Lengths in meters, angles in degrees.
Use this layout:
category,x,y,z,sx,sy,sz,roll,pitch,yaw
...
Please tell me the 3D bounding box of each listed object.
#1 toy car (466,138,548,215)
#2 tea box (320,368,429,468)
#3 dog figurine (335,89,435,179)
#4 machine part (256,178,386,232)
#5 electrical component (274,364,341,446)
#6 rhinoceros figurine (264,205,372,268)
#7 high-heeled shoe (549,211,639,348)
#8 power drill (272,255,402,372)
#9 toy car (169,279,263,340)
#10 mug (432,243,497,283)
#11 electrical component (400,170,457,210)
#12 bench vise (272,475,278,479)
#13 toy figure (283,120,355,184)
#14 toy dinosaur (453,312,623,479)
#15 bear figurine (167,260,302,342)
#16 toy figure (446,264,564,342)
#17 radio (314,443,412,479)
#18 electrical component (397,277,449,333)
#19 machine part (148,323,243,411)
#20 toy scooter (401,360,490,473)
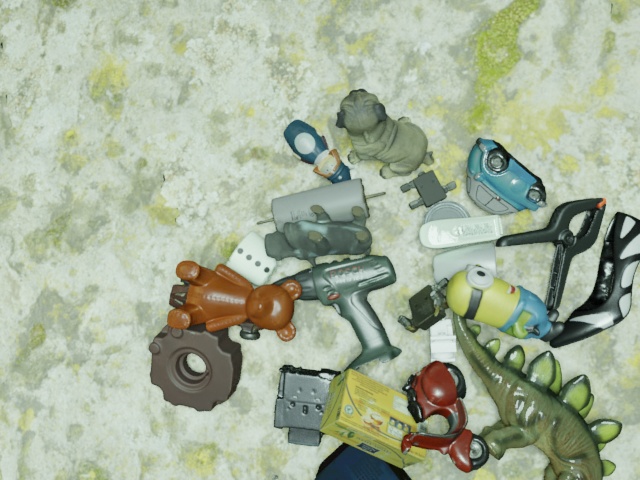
category,x,y,z,sx,sy,sz,roll,pitch,yaw
toy car,0.311,-0.098,0.936,0.161,0.109,0.103,41,115,-2
tea box,0.094,0.299,0.898,0.169,0.068,0.098,30,47,-12
dog figurine,0.118,-0.179,0.917,0.172,0.190,0.121,7,87,7
machine part,0.001,-0.058,0.980,0.243,0.079,0.079,-12,84,6
electrical component,-0.022,0.298,0.968,0.115,0.058,0.134,2,86,10
rhinoceros figurine,-0.002,-0.003,0.937,0.190,0.112,0.073,-4,60,-6
high-heeled shoe,0.464,0.066,0.907,0.249,0.086,0.145,-33,78,1
power drill,0.042,0.137,0.966,0.232,0.086,0.207,-21,76,4
toy car,-0.191,0.125,1.009,0.202,0.053,0.089,13,91,8
mug,0.254,0.059,0.942,0.107,0.081,0.109,-1,99,18
electrical component,0.199,-0.095,0.983,0.094,0.021,0.063,-26,82,6
bench vise,-0.018,0.526,0.869,0.223,0.240,0.129,37,88,-7
toy figure,-0.003,-0.157,1.001,0.154,0.058,0.064,45,133,8
toy dinosaur,0.357,0.289,0.896,0.471,0.105,0.198,45,87,1
bear figurine,-0.138,0.108,0.912,0.196,0.132,0.120,10,86,16
toy figure,0.289,0.106,0.853,0.180,0.082,0.089,29,92,-1
radio,0.102,0.457,0.932,0.131,0.073,0.229,-41,80,4
electrical component,0.179,0.115,0.913,0.102,0.045,0.078,-39,40,36
machine part,-0.228,0.228,0.983,0.179,0.056,0.179,3,103,11
toy scooter,0.182,0.284,0.868,0.135,0.075,0.184,-5,53,-13
